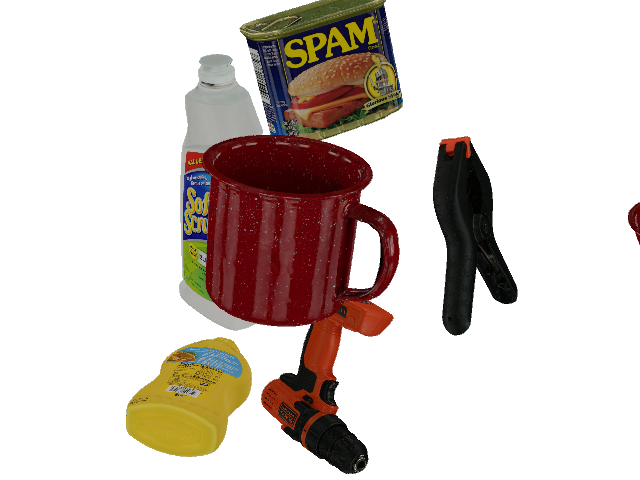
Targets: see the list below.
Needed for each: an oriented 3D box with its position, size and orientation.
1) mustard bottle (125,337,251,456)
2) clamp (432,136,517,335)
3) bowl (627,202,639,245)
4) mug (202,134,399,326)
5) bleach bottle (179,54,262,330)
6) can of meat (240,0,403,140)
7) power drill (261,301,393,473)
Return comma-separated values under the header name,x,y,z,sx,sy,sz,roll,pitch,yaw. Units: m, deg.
name,x,y,z,sx,sy,sz,roll,pitch,yaw
mustard bottle,-0.124,0.150,1.110,0.096,0.058,0.191,9,22,10
clamp,0.128,-0.002,0.944,0.039,0.171,0.120,-10,15,31
bowl,0.410,0.005,1.146,0.162,0.055,0.162,-1,26,0
mug,-0.011,-0.002,0.588,0.117,0.081,0.093,17,26,22
bleach bottle,-0.090,-0.046,0.962,0.068,0.251,0.103,-25,37,-33
can of meat,0.004,-0.121,0.750,0.102,0.084,0.057,-20,23,-15
power drill,0.016,0.157,1.249,0.057,0.188,0.185,15,10,-43
